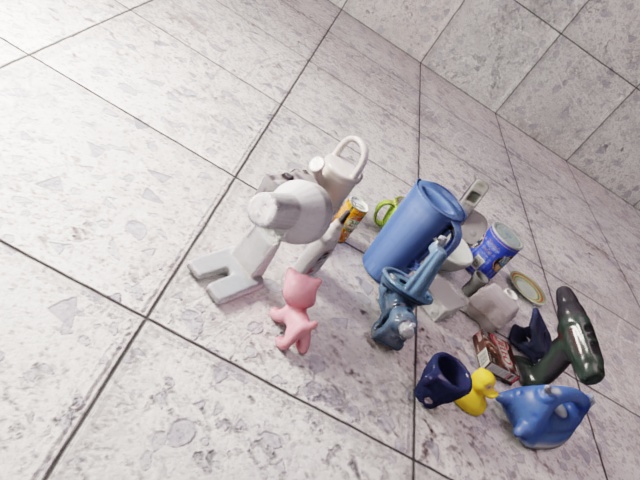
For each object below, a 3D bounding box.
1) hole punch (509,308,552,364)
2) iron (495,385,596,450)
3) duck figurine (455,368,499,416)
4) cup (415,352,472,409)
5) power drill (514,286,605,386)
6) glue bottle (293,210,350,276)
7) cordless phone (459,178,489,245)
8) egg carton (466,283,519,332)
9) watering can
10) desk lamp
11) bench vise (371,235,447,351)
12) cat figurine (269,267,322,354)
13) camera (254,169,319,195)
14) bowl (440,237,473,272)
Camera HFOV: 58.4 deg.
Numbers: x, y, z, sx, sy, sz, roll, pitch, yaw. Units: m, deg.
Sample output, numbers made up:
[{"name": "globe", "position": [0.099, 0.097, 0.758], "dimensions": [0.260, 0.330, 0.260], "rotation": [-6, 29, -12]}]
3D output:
[{"name": "hole punch", "position": [0.540, 0.237, 1.427], "dimensions": [0.101, 0.091, 0.109], "rotation": [40, 32, 6]}, {"name": "iron", "position": [0.493, 0.349, 1.187], "dimensions": [0.259, 0.141, 0.118], "rotation": [13, 38, -33]}, {"name": "duck figurine", "position": [0.306, 0.287, 1.139], "dimensions": [0.104, 0.086, 0.078], "rotation": [45, 33, 14]}, {"name": "cup", "position": [0.212, 0.271, 1.060], "dimensions": [0.118, 0.095, 0.091], "rotation": [2, 45, -42]}, {"name": "power drill", "position": [0.535, 0.246, 1.299], "dimensions": [0.076, 0.208, 0.229], "rotation": [18, 36, -27]}, {"name": "glue bottle", "position": [0.010, 0.004, 1.139], "dimensions": [0.037, 0.173, 0.078], "rotation": [44, 32, 13]}, {"name": "cordless phone", "position": [0.448, -0.082, 1.664], "dimensions": [0.148, 0.185, 0.094], "rotation": [23, 34, -21]}, {"name": "egg carton", "position": [0.430, 0.169, 1.430], "dimensions": [0.107, 0.069, 0.151], "rotation": [48, 33, 18]}, {"name": "watering can", "position": [0.044, -0.161, 1.368], "dimensions": [0.101, 0.194, 0.173], "rotation": [43, 32, 11]}, {"name": "desk lamp", "position": [-0.095, -0.008, 1.013], "dimensions": [0.117, 0.213, 0.204], "rotation": [46, 33, 15]}, {"name": "bench vise", "position": [0.195, 0.106, 1.140], "dimensions": [0.122, 0.219, 0.207], "rotation": [18, 36, -27]}, {"name": "cat figurine", "position": [-0.034, 0.115, 1.003], "dimensions": [0.067, 0.117, 0.127], "rotation": [13, 39, -33]}, {"name": "camera", "position": [-0.048, -0.086, 1.269], "dimensions": [0.144, 0.100, 0.136], "rotation": [-2, 48, -45]}, {"name": "bowl", "position": [0.312, 0.027, 1.496], "dimensions": [0.168, 0.074, 0.167], "rotation": [25, 33, -18]}]
